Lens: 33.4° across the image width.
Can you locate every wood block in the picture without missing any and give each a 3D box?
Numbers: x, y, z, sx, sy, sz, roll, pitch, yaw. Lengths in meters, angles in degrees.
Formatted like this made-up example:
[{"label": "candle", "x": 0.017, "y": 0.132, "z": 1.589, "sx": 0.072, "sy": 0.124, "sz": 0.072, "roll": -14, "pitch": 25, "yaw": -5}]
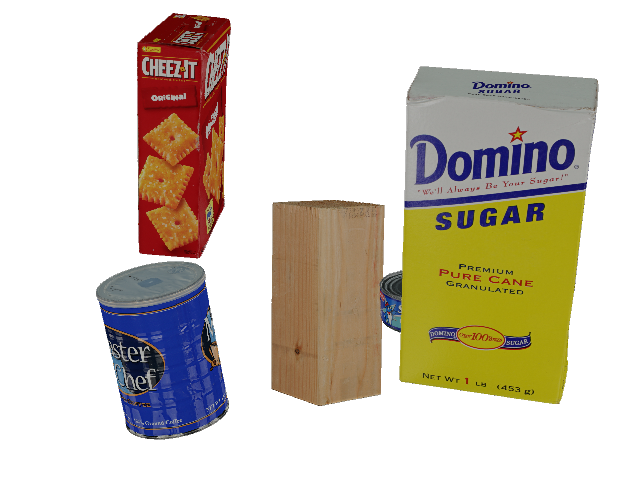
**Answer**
[{"label": "wood block", "x": 0.007, "y": 0.062, "z": 1.151, "sx": 0.090, "sy": 0.206, "sz": 0.091, "roll": -4, "pitch": 9, "yaw": -38}]

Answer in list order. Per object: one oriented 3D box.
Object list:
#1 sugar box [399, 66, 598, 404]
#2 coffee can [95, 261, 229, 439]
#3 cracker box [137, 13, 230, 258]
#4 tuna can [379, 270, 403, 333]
[{"label": "sugar box", "x": 0.091, "y": 0.000, "z": 0.565, "sx": 0.093, "sy": 0.176, "sz": 0.048, "roll": 6, "pitch": 32, "yaw": 14}, {"label": "coffee can", "x": -0.149, "y": 0.103, "z": 1.016, "sx": 0.103, "sy": 0.140, "sz": 0.103, "roll": -8, "pitch": 18, "yaw": 2}, {"label": "cracker box", "x": -0.137, "y": -0.111, "z": 1.092, "sx": 0.072, "sy": 0.214, "sz": 0.164, "roll": 5, "pitch": 22, "yaw": 2}, {"label": "tuna can", "x": 0.094, "y": 0.053, "z": 0.921, "sx": 0.086, "sy": 0.034, "sz": 0.086, "roll": -1, "pitch": 17, "yaw": 0}]
